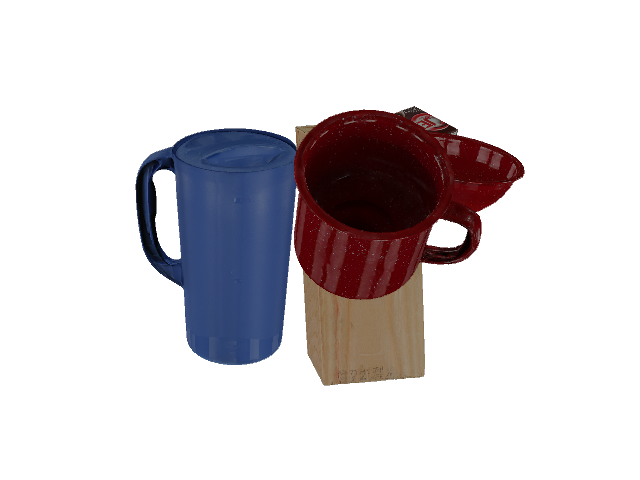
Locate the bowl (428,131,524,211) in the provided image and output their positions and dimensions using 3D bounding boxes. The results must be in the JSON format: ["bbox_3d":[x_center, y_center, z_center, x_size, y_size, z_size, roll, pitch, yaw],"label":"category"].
[{"bbox_3d":[0.152,-0.075,1.242,0.162,0.055,0.162,8,24,-4],"label":"bowl"}]

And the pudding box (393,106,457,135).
[{"bbox_3d":[0.119,-0.141,1.472,0.113,0.039,0.090,-24,40,-29],"label":"pudding box"}]

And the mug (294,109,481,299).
[{"bbox_3d":[0.039,-0.014,0.641,0.117,0.093,0.081,14,-34,2],"label":"mug"}]

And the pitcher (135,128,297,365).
[{"bbox_3d":[-0.103,0.008,1.157,0.149,0.243,0.144,24,32,38],"label":"pitcher"}]

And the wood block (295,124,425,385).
[{"bbox_3d":[0.034,0.007,0.901,0.090,0.206,0.091,-4,11,-8],"label":"wood block"}]
